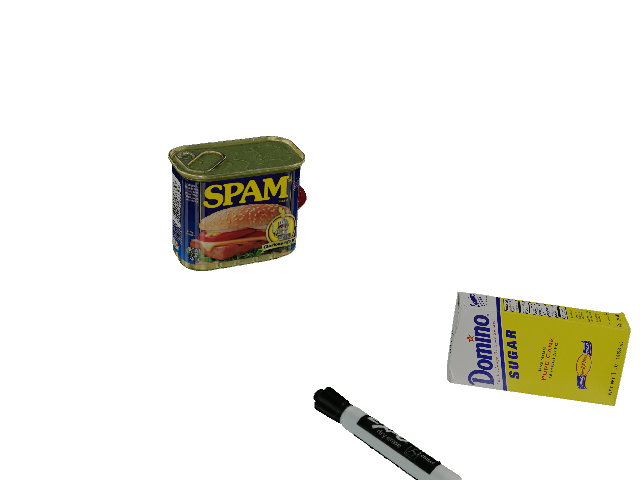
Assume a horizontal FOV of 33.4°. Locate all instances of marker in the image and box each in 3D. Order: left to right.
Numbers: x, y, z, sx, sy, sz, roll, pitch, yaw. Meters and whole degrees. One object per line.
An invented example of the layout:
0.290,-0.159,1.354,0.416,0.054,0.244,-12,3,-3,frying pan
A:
0.042,0.135,0.721,0.121,0.020,0.020,31,18,32,marker

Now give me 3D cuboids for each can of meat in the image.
-0.066,-0.029,0.831,0.102,0.084,0.057,-9,31,-23,can of meat

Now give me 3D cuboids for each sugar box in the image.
0.224,0.113,1.113,0.176,0.093,0.048,6,21,4,sugar box

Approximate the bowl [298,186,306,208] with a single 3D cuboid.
-0.100,-0.037,1.318,0.162,0.055,0.162,4,25,-2,bowl
